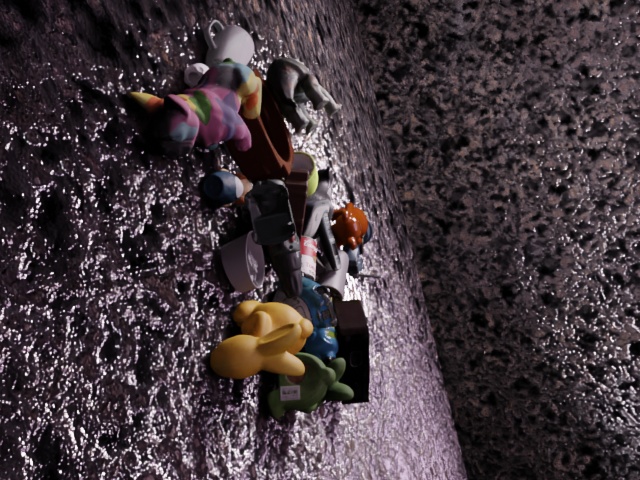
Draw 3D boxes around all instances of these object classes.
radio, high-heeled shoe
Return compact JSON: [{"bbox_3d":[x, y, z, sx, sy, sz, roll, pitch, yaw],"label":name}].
[{"bbox_3d":[0.074,0.269,1.283,0.131,0.073,0.229,-108,-167,-67],"label":"radio"},{"bbox_3d":[-0.008,-0.094,1.479,0.145,0.086,0.248,117,-11,-68],"label":"high-heeled shoe"}]

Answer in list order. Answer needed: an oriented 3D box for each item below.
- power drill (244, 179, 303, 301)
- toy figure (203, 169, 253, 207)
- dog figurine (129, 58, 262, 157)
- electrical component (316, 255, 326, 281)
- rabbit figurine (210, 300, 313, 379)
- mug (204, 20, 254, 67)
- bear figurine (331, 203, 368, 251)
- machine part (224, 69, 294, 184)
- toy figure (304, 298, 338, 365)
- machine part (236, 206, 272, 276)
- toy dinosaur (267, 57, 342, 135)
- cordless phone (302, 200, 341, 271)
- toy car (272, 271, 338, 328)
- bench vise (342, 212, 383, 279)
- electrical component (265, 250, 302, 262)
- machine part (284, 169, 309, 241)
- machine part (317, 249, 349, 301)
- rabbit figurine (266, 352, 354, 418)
[{"bbox_3d":[-0.072,-0.010,0.969,0.207,0.086,0.232,52,26,-78],"label":"power drill"},{"bbox_3d":[-0.160,-0.092,0.982,0.064,0.058,0.154,-66,167,9],"label":"toy figure"},{"bbox_3d":[-0.194,-0.219,0.857,0.219,0.109,0.191,8,95,-67],"label":"dog figurine"},{"bbox_3d":[-0.023,0.058,1.322,0.078,0.045,0.102,53,4,25],"label":"electrical component"},{"bbox_3d":[-0.096,0.179,0.876,0.173,0.163,0.121,-17,107,-55],"label":"rabbit figurine"},{"bbox_3d":[-0.187,-0.369,1.055,0.109,0.081,0.107,57,34,-41],"label":"mug"},{"bbox_3d":[0.061,-0.029,1.448,0.196,0.132,0.120,-36,109,-68],"label":"bear figurine"},{"bbox_3d":[-0.131,-0.223,1.078,0.201,0.087,0.201,-86,156,-59],"label":"machine part"},{"bbox_3d":[-0.001,0.206,1.222,0.089,0.082,0.180,86,-6,-58],"label":"toy figure"},{"bbox_3d":[-0.127,0.003,1.045,0.084,0.039,0.138,0,76,-78],"label":"machine part"},{"bbox_3d":[-0.062,-0.342,1.198,0.192,0.131,0.405,47,6,1],"label":"toy dinosaur"},{"bbox_3d":[-0.002,-0.004,1.310,0.184,0.089,0.146,69,18,0],"label":"cordless phone"},{"bbox_3d":[-0.042,0.136,1.093,0.103,0.162,0.109,-28,120,-27],"label":"toy car"},{"bbox_3d":[0.114,-0.005,1.658,0.223,0.129,0.241,68,27,-23],"label":"bench vise"},{"bbox_3d":[-0.085,0.028,1.113,0.094,0.063,0.021,25,48,-44],"label":"electrical component"},{"bbox_3d":[-0.061,-0.071,1.157,0.179,0.056,0.179,-171,-91,-86],"label":"machine part"},{"bbox_3d":[0.031,0.097,1.399,0.243,0.079,0.079,-76,149,-56],"label":"machine part"},{"bbox_3d":[-0.022,0.274,1.035,0.170,0.159,0.121,77,-1,-62],"label":"rabbit figurine"}]
